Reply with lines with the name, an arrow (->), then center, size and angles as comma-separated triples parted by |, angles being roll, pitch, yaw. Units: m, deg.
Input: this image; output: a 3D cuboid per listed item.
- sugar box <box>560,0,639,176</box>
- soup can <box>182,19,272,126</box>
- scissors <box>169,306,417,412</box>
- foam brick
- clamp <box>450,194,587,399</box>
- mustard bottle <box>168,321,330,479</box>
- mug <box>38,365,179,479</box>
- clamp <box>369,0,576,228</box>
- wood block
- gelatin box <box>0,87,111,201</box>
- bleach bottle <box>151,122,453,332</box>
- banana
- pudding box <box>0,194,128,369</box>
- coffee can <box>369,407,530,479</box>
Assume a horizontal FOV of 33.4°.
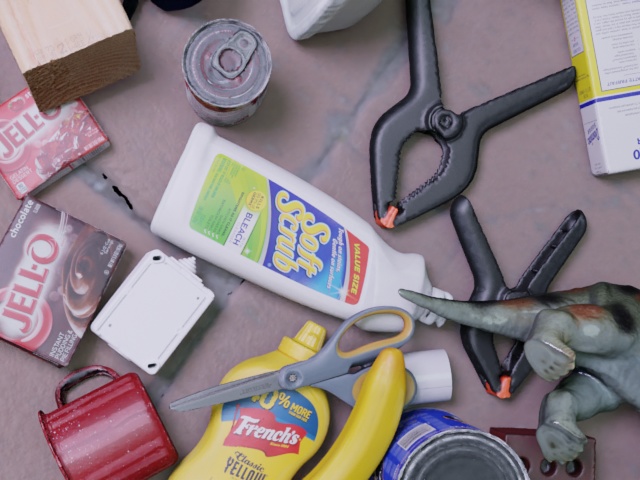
sugar box -> 0.267, -0.148, 0.915 | 0.093, 0.048, 0.176 | -9, 92, -6
soup can -> -0.075, -0.131, 0.852 | 0.068, 0.102, 0.068 | 0, 87, -6
scissors -> -0.008, 0.121, 0.833 | 0.201, 0.016, 0.096 | -28, 99, -12
foam brick -> 0.183, 0.185, 0.888 | 0.078, 0.051, 0.053 | 3, 87, -5
clamp -> 0.169, 0.046, 0.900 | 0.120, 0.039, 0.171 | -2, 95, -6
mustard bottle -> -0.046, 0.153, 0.864 | 0.096, 0.058, 0.191 | 29, 85, -5
mug -> -0.169, 0.149, 0.845 | 0.081, 0.093, 0.117 | -27, 54, -11
clamp -> 0.113, -0.099, 0.901 | 0.164, 0.036, 0.210 | 23, 88, -5
wood block -> -0.225, -0.218, 0.831 | 0.090, 0.091, 0.206 | -25, 81, -10
gelatin box -> -0.228, -0.085, 0.871 | 0.089, 0.030, 0.073 | -34, 90, -7
bleach bottle -> -0.006, 0.001, 0.874 | 0.250, 0.068, 0.102 | 24, 86, -6
banana -> 0.008, 0.171, 0.818 | 0.198, 0.037, 0.069 | -45, 120, 1
pudding box -> -0.219, 0.033, 0.850 | 0.090, 0.039, 0.113 | 27, 74, -12
coffee can -> 0.096, 0.190, 0.835 | 0.102, 0.140, 0.103 | 0, 87, -6
